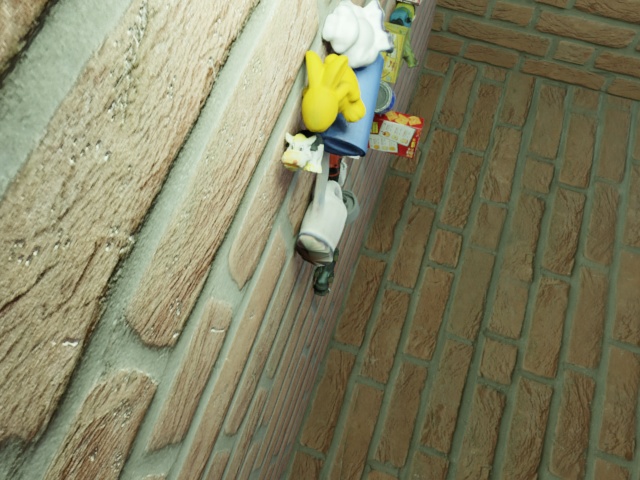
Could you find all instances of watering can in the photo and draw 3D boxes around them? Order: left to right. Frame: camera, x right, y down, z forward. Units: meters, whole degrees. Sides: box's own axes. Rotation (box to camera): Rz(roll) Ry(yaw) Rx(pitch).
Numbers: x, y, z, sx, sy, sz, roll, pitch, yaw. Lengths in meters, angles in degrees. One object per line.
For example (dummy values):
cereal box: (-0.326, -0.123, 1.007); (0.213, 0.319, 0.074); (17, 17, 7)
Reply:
watering can: (0.004, -0.068, 1.351); (0.340, 0.104, 0.229); (71, 35, -58)

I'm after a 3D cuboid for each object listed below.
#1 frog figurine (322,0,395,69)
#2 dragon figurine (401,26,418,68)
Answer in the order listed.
frog figurine: (0.060, -0.425, 1.071); (0.161, 0.124, 0.135); (-25, 120, -31)
dragon figurine: (0.316, -0.786, 2.012); (0.416, 0.122, 0.239); (-56, 143, -67)
